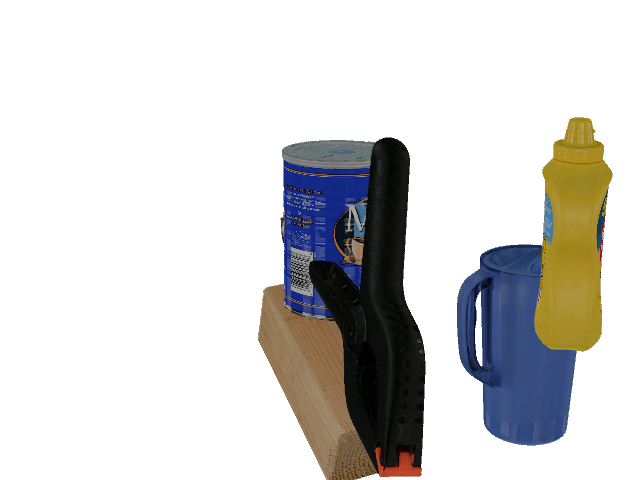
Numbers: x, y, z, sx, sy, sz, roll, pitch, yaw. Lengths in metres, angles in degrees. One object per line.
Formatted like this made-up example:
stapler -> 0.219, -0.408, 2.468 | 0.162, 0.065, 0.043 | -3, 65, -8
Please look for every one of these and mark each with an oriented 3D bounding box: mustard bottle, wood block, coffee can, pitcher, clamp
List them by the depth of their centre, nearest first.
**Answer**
clamp -> 0.038, 0.049, 0.698 | 0.036, 0.210, 0.165 | 3, -40, -17
mustard bottle -> 0.216, -0.009, 0.912 | 0.058, 0.192, 0.096 | 3, 18, 13
coffee can -> 0.018, -0.011, 0.941 | 0.103, 0.140, 0.103 | 0, 15, 0
wood block -> 0.014, 0.141, 1.125 | 0.090, 0.090, 0.206 | -11, 45, -21
pitcher -> 0.257, 0.134, 1.364 | 0.149, 0.243, 0.144 | 5, 17, 17

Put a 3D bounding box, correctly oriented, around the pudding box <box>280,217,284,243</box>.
pudding box -> 0.022, -0.010, 1.287 | 0.113, 0.039, 0.090 | -19, 31, -27
